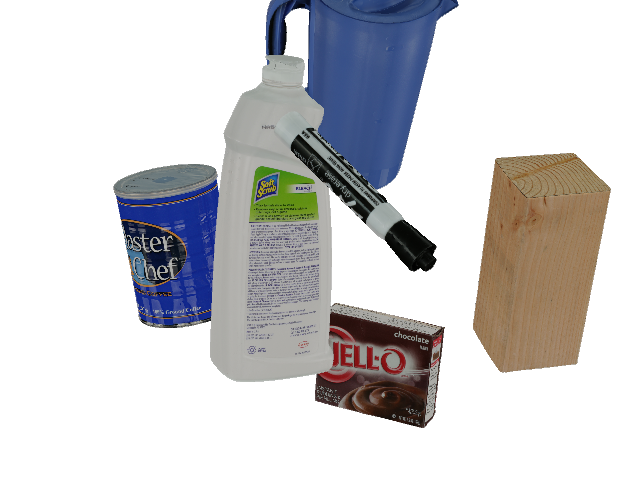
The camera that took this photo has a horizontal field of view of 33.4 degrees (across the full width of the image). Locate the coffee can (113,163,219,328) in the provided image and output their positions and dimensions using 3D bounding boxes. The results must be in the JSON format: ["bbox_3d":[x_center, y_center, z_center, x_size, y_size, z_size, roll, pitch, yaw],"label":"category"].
[{"bbox_3d":[-0.145,0.004,1.072,0.103,0.140,0.103,-7,18,2],"label":"coffee can"}]

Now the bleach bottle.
[{"bbox_3d":[-0.031,-0.017,0.833,0.102,0.251,0.068,-4,21,-27],"label":"bleach bottle"}]

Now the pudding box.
[{"bbox_3d":[0.053,0.113,0.980,0.114,0.090,0.039,10,17,21],"label":"pudding box"}]

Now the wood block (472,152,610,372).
[{"bbox_3d":[0.223,0.024,1.100,0.090,0.206,0.090,-5,30,-12],"label":"wood block"}]

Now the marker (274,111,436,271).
[{"bbox_3d":[0.019,-0.027,0.583,0.121,0.020,0.020,46,22,23],"label":"marker"}]

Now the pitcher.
[{"bbox_3d":[0.035,-0.170,1.114,0.149,0.243,0.144,31,50,22],"label":"pitcher"}]
